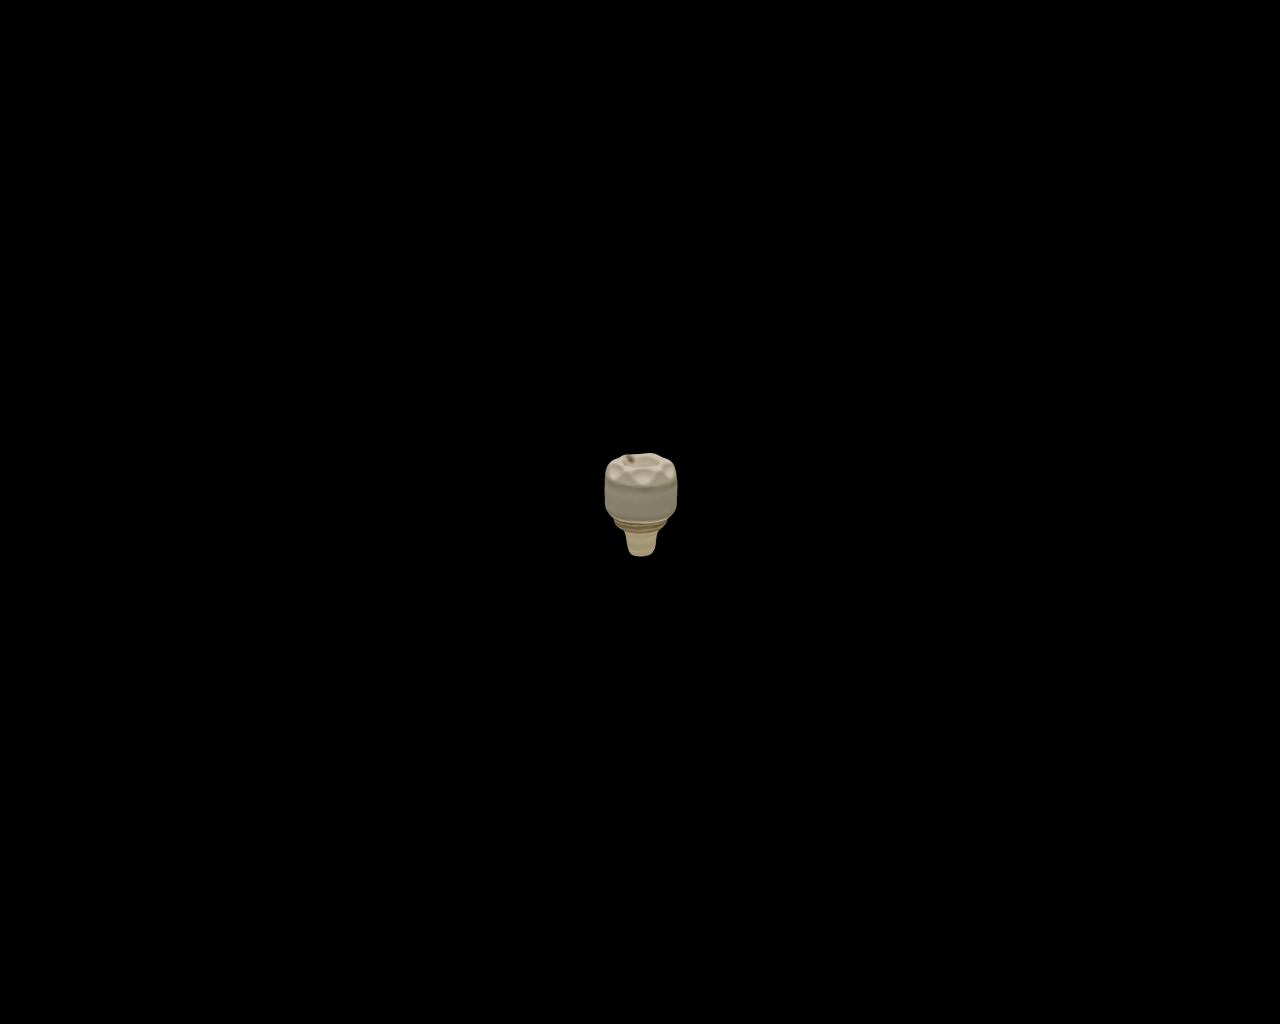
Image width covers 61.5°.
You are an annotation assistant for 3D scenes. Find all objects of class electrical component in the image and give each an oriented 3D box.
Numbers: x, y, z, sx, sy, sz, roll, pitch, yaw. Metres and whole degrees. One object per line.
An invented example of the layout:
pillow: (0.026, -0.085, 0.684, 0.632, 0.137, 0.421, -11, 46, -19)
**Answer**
electrical component: (0.001, -0.003, 0.650, 0.043, 0.062, 0.043, 0, 20, 0)
